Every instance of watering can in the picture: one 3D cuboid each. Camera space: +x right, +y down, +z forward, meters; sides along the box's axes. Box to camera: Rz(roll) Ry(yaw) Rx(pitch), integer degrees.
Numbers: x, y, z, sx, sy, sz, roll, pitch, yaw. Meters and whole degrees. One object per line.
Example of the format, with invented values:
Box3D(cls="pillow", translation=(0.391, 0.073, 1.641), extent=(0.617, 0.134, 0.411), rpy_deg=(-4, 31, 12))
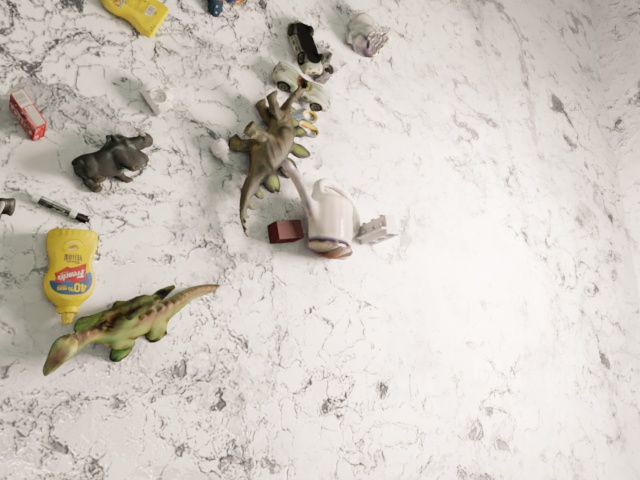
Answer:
Box3D(cls="watering can", translation=(0.004, -0.070, 1.397), extent=(0.344, 0.103, 0.228), rpy_deg=(24, 60, -47))

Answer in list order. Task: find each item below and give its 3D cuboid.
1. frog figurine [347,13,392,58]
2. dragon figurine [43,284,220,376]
Box3D(cls="frog figurine", translation=(0.144, -0.687, 1.723), extent=(0.139, 0.119, 0.162), rpy_deg=(-23, 54, -28))
Box3D(cls="dragon figurine", translation=(-0.350, 0.149, 1.036), extent=(0.415, 0.239, 0.122), rpy_deg=(-28, 88, -34))
